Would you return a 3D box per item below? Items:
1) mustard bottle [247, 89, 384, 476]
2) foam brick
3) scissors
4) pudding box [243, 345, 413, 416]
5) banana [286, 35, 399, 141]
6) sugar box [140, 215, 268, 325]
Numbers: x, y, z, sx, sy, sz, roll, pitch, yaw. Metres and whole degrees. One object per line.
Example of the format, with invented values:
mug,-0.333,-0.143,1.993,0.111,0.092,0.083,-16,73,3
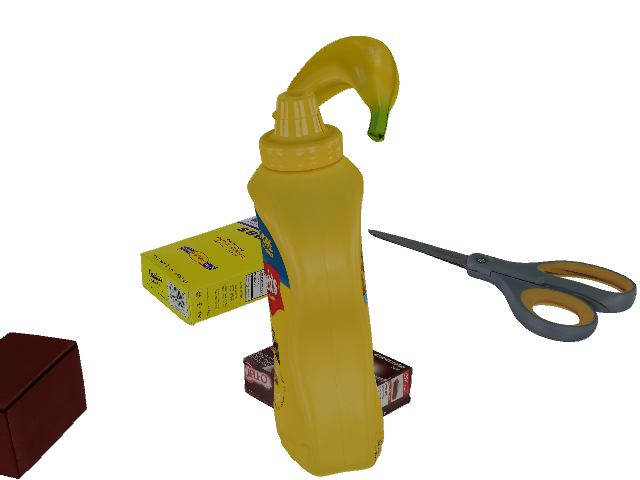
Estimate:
mustard bottle,-0.003,0.017,0.549,0.058,0.192,0.096,-7,23,-5
foam brick,-0.190,0.100,0.662,0.053,0.051,0.078,7,28,21
scissors,0.115,0.029,0.746,0.202,0.016,0.096,9,31,19
pudding box,0.005,0.115,0.882,0.089,0.039,0.114,-21,32,-41
banana,0.015,-0.119,0.789,0.037,0.069,0.198,32,0,-21
sugar box,-0.080,0.021,1.066,0.175,0.048,0.093,-22,38,-31
